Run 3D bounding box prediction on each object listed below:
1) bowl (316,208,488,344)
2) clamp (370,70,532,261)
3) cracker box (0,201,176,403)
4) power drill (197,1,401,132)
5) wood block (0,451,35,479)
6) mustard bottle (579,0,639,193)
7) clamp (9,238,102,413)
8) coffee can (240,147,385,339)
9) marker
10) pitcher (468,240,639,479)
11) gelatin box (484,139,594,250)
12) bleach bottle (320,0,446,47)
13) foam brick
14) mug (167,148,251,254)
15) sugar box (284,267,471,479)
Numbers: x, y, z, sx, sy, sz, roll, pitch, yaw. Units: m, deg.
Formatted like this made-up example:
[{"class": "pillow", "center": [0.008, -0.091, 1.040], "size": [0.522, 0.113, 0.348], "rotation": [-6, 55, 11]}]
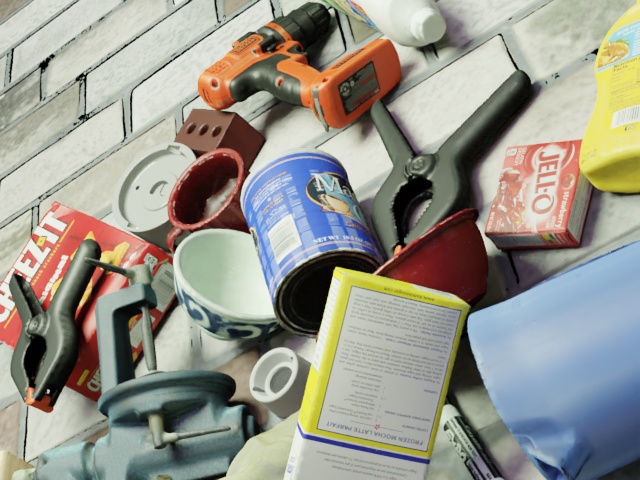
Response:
[{"class": "bowl", "center": [0.076, 0.048, 0.819], "size": [0.162, 0.162, 0.055], "rotation": [-41, 77, 7]}, {"class": "clamp", "center": [0.104, -0.063, 0.939], "size": [0.165, 0.036, 0.210], "rotation": [-14, 48, 33]}, {"class": "cracker box", "center": [-0.255, 0.060, 1.127], "size": [0.214, 0.072, 0.164], "rotation": [20, 75, 47]}, {"class": "power drill", "center": [-0.009, -0.182, 1.097], "size": [0.188, 0.057, 0.184], "rotation": [20, 53, 44]}, {"class": "wood block", "center": [-0.298, 0.309, 0.957], "size": [0.091, 0.090, 0.206], "rotation": [-25, 45, 23]}, {"class": "mustard bottle", "center": [0.262, -0.131, 0.837], "size": [0.096, 0.058, 0.191], "rotation": [-13, 52, 42]}, {"class": "clamp", "center": [-0.271, 0.086, 1.037], "size": [0.120, 0.039, 0.171], "rotation": [-19, 52, 38]}, {"class": "coffee can", "center": [-0.006, 0.001, 0.933], "size": [0.103, 0.102, 0.140], "rotation": [-35, 42, 14]}, {"class": "marker", "center": [0.106, 0.148, 0.784], "size": [0.020, 0.020, 0.121], "rotation": [-41, 41, 8]}, {"class": "pitcher", "center": [0.226, 0.050, 0.683], "size": [0.243, 0.144, 0.149], "rotation": [-29, 68, 16]}, {"class": "gelatin box", "center": [0.178, -0.037, 0.858], "size": [0.073, 0.030, 0.089], "rotation": [-2, 58, 40]}, {"class": "bleach bottle", "center": [0.046, -0.260, 1.092], "size": [0.068, 0.102, 0.251], "rotation": [-47, 39, 3]}, {"class": "foam brick", "center": [-0.110, -0.104, 1.146], "size": [0.078, 0.051, 0.053], "rotation": [11, 67, 45]}, {"class": "mug", "center": [-0.097, -0.021, 1.046], "size": [0.117, 0.081, 0.093], "rotation": [-44, 41, 4]}, {"class": "sugar box", "center": [0.035, 0.115, 0.734], "size": [0.048, 0.093, 0.176], "rotation": [-134, 59, -80]}]
